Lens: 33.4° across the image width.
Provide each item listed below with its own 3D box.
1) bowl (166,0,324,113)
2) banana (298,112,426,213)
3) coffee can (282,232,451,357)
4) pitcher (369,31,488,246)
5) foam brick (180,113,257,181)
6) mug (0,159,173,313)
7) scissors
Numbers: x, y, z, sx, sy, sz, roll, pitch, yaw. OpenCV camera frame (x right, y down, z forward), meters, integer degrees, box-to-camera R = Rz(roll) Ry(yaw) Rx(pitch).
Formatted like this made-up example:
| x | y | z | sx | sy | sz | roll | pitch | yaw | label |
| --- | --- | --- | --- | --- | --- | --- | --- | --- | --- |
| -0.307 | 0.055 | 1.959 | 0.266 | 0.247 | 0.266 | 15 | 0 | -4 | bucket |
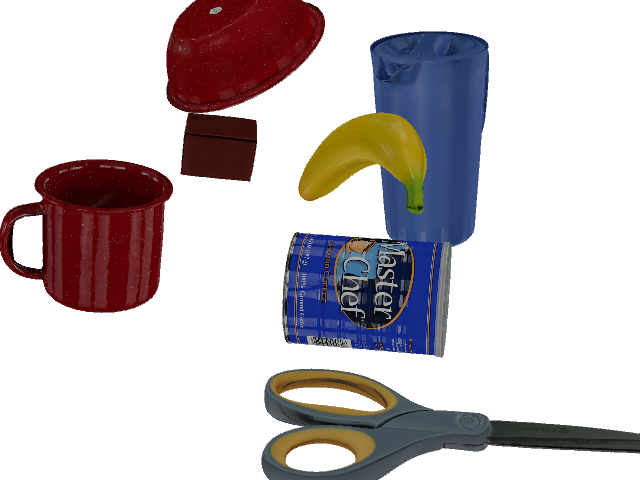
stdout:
| x | y | z | sx | sy | sz | roll | pitch | yaw | label |
| --- | --- | --- | --- | --- | --- | --- | --- | --- | --- |
| -0.080 | -0.186 | 0.959 | 0.162 | 0.162 | 0.055 | 0 | -44 | 36 | bowl |
| 0.030 | -0.061 | 0.791 | 0.037 | 0.069 | 0.198 | 25 | -5 | -21 | banana |
| 0.044 | 0.048 | 0.958 | 0.140 | 0.103 | 0.102 | 4 | 1 | 9 | coffee can |
| 0.135 | -0.121 | 1.258 | 0.149 | 0.243 | 0.145 | -4 | 25 | -2 | pitcher |
| -0.109 | -0.101 | 1.152 | 0.078 | 0.051 | 0.053 | 6 | 31 | -5 | foam brick |
| -0.162 | -0.001 | 0.738 | 0.117 | 0.081 | 0.093 | -6 | 27 | -27 | mug |
| 0.060 | 0.102 | 0.514 | 0.202 | 0.016 | 0.096 | 10 | 31 | 20 | scissors |
